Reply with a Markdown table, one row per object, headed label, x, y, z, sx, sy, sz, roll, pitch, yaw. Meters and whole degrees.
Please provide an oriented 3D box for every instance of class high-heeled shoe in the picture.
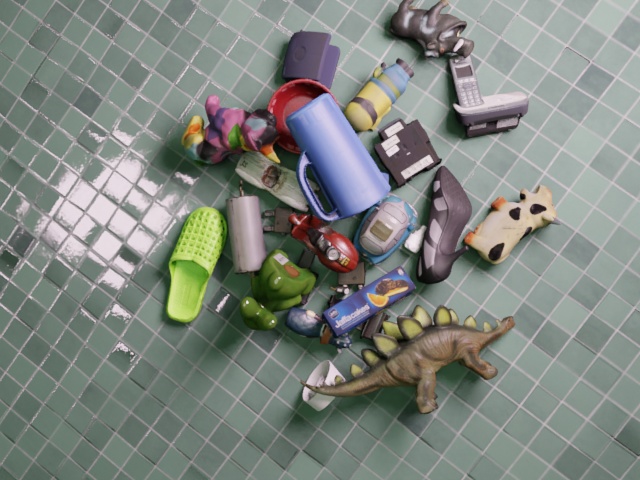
| label | x | y | z | sx | sy | sz | roll | pitch | yaw |
| --- | --- | --- | --- | --- | --- | --- | --- | --- | --- |
| high-heeled shoe | 0.250 | -0.030 | 1.158 | 0.086 | 0.145 | 0.249 | 18 | 53 | -29 |

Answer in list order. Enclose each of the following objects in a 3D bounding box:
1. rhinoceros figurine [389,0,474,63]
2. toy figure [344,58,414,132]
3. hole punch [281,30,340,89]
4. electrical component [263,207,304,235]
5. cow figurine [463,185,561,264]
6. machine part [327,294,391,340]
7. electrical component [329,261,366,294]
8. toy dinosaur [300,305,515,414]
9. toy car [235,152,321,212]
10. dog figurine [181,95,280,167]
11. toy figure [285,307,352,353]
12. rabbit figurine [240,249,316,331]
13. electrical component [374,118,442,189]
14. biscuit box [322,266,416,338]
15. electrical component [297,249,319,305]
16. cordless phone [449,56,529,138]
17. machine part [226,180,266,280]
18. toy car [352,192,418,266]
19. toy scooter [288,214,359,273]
| label | x | y | z | sx | sy | sz | roll | pitch | yaw |
| --- | --- | --- | --- | --- | --- | --- | --- | --- | --- |
| rhinoceros figurine | 0.241 | -0.448 | 1.148 | 0.190 | 0.073 | 0.112 | 27 | 88 | 15 |
| toy figure | 0.124 | -0.314 | 1.164 | 0.180 | 0.089 | 0.082 | -45 | 77 | 7 |
| hole punch | -0.025 | -0.399 | 1.189 | 0.116 | 0.092 | 0.142 | 15 | 95 | 11 |
| electrical component | -0.082 | -0.042 | 1.222 | 0.094 | 0.021 | 0.063 | 3 | 90 | 7 |
| cow figurine | 0.409 | -0.033 | 1.124 | 0.127 | 0.085 | 0.195 | 40 | 98 | 4 |
| machine part | 0.078 | 0.169 | 1.190 | 0.139 | 0.039 | 0.084 | 26 | 96 | 6 |
| electrical component | 0.062 | 0.077 | 1.189 | 0.078 | 0.045 | 0.102 | 5 | 89 | 9 |
| toy dinosaur | 0.199 | 0.250 | 1.121 | 0.471 | 0.105 | 0.198 | -24 | 83 | -9 |
| toy car | -0.095 | -0.134 | 1.208 | 0.202 | 0.056 | 0.073 | 29 | 93 | 8 |
| dog figurine | -0.182 | -0.210 | 1.150 | 0.191 | 0.108 | 0.219 | -53 | 53 | 6 |
| toy figure | -0.001 | 0.195 | 1.190 | 0.154 | 0.064 | 0.058 | 22 | 55 | 3 |
| rabbit figurine | -0.103 | 0.130 | 1.126 | 0.121 | 0.159 | 0.170 | 33 | 111 | -2 |
| electrical component | 0.185 | -0.196 | 1.171 | 0.115 | 0.058 | 0.134 | -30 | 85 | 4 |
| biscuit box | 0.102 | 0.133 | 1.143 | 0.203 | 0.059 | 0.063 | -30 | 75 | -11 |
| electrical component | -0.044 | 0.078 | 1.202 | 0.075 | 0.048 | 0.119 | 19 | 91 | 8 |
| cordless phone | 0.353 | -0.323 | 1.146 | 0.147 | 0.088 | 0.184 | -10 | 69 | 8 |
| machine part | -0.165 | -0.012 | 1.206 | 0.079 | 0.079 | 0.243 | -9 | 88 | 8 |
| toy car | 0.134 | -0.025 | 1.153 | 0.109 | 0.103 | 0.161 | 38 | 92 | 8 |
| toy scooter | -0.002 | -0.003 | 1.128 | 0.184 | 0.135 | 0.075 | 42 | 95 | 30 |
